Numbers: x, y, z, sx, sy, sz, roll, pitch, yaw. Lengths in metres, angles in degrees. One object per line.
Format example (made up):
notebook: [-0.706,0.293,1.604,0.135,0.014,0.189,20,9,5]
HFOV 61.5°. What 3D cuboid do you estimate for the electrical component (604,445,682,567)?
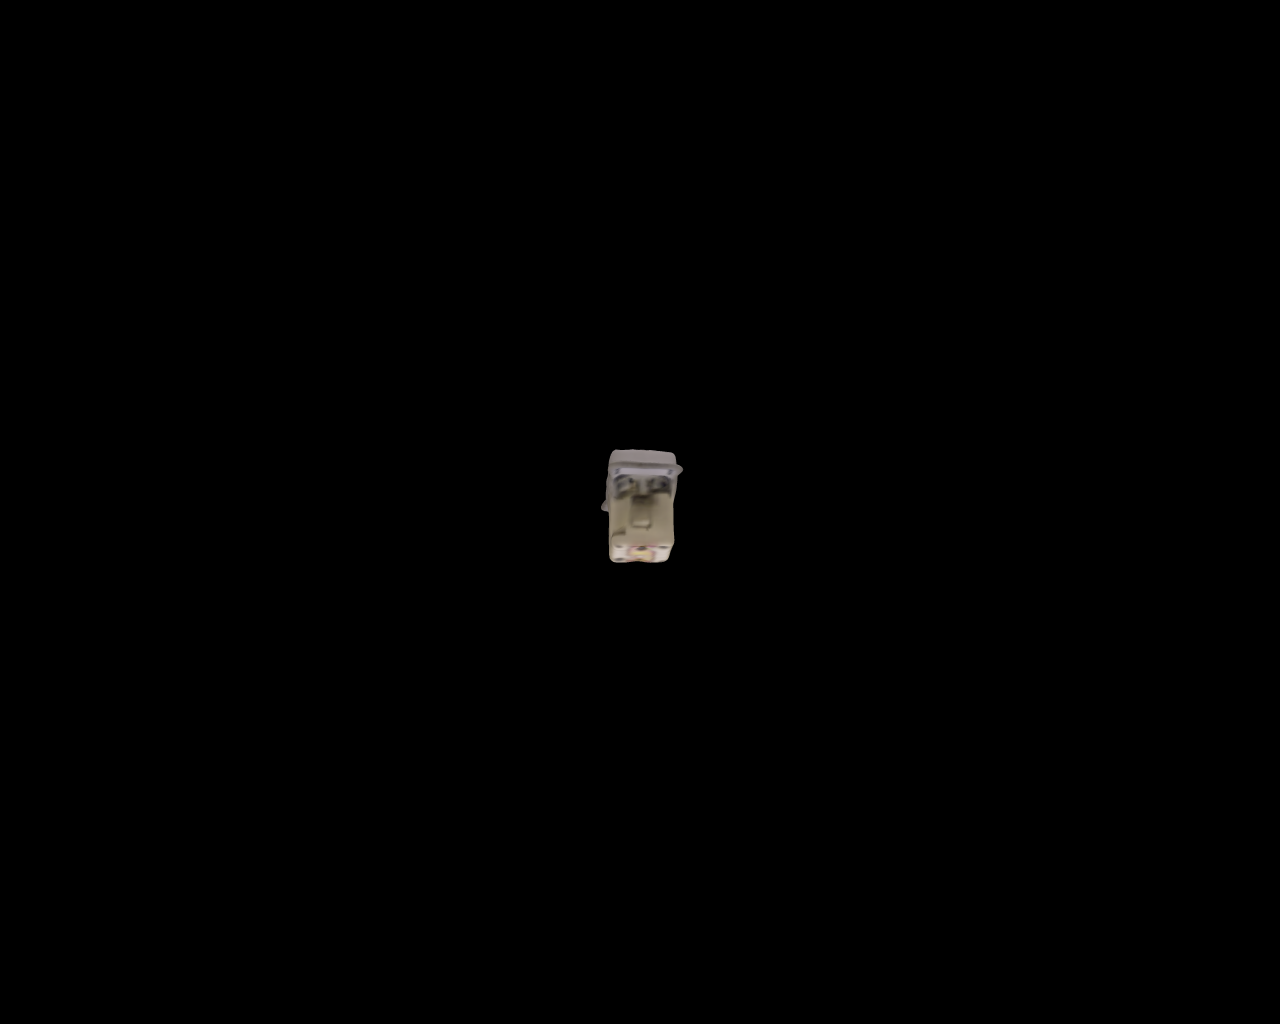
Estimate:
electrical component: [0.001,-0.003,0.650,0.042,0.064,0.081,1,-19,-3]
